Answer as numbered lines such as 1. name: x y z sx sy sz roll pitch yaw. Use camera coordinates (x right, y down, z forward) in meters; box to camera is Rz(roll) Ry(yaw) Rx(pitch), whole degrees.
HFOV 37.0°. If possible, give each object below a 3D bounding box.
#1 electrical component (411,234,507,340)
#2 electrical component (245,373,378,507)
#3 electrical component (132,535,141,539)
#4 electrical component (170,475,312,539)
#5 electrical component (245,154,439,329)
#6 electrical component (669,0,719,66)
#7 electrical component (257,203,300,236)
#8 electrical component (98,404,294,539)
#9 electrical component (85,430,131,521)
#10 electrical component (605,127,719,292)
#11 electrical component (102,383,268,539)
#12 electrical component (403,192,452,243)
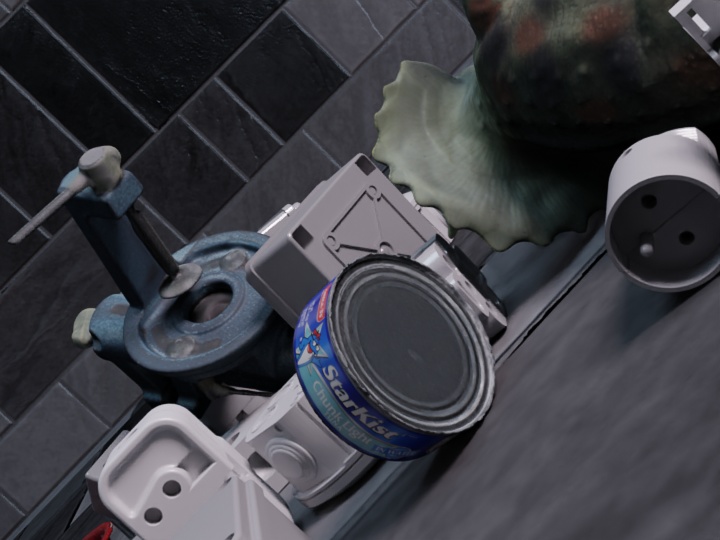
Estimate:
1. electrical component: 0.035 0.022 0.547 0.057 0.058 0.078 -42 7 14
2. electrical component: -0.015 0.077 0.551 0.080 0.051 0.080 -45 6 7
3. electrical component: -0.100 0.157 0.615 0.083 0.047 0.075 -44 6 15
4. electrical component: -0.063 0.145 0.415 0.108 0.056 0.109 -46 6 -4
5. electrical component: 0.000 0.000 0.680 0.056 0.108 0.108 -36 11 42
6. electrical component: 0.177 -0.098 0.350 0.121 0.079 0.063 -44 29 20
7. electrical component: -0.047 0.011 0.842 0.056 0.108 0.109 -41 5 -17
8. electrical component: -0.080 0.114 0.536 0.053 0.095 0.059 -46 6 -5
9. electrical component: -0.135 0.162 0.734 0.047 0.083 0.075 -53 -29 -46
10. electrical component: 0.115 -0.027 0.404 0.043 0.043 0.081 -43 7 26
11. electrical component: -0.125 0.134 0.861 0.186 0.060 0.105 -48 7 -21
12. electrical component: 0.033 -0.022 0.858 0.080 0.051 0.080 -45 6 7
